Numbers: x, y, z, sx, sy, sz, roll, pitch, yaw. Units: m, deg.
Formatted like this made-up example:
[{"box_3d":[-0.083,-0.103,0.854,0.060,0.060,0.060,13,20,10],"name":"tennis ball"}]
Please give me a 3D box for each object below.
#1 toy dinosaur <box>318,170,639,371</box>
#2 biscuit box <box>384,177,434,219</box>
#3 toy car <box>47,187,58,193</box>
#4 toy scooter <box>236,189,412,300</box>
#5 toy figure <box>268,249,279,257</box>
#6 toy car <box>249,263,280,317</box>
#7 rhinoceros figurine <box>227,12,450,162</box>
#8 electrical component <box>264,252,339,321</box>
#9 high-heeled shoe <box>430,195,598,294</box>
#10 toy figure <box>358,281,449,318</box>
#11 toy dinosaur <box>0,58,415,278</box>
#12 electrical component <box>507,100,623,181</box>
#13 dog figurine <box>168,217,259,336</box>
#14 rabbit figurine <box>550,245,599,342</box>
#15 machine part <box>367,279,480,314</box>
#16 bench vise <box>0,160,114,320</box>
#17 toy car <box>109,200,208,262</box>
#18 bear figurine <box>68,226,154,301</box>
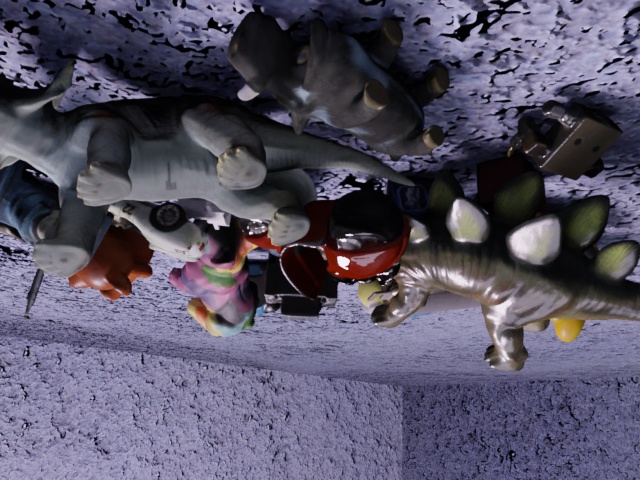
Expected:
[{"box_3d":[0.202,0.035,0.551,0.472,0.105,0.198,10,130,18],"name":"toy dinosaur"},{"box_3d":[0.106,-0.015,0.716,0.063,0.059,0.202,4,161,0],"name":"biscuit box"},{"box_3d":[-0.408,-0.059,0.697,0.202,0.053,0.089,18,159,-38],"name":"toy car"},{"box_3d":[0.010,0.013,0.556,0.184,0.075,0.135,3,134,25],"name":"toy scooter"},{"box_3d":[-0.002,-0.003,0.770,0.155,0.058,0.064,-1,138,23],"name":"toy figure"},{"box_3d":[-0.139,0.091,1.020,0.162,0.109,0.103,-8,-177,0],"name":"toy car"},{"box_3d":[0.019,-0.122,0.428,0.190,0.073,0.112,17,167,-38],"name":"rhinoceros figurine"},{"box_3d":[-0.027,0.057,0.833,0.115,0.134,0.058,1,161,0],"name":"electrical component"},{"box_3d":[0.251,0.037,0.702,0.249,0.145,0.086,21,-171,-16],"name":"high-heeled shoe"},{"box_3d":[0.156,0.101,1.009,0.180,0.089,0.082,2,150,-22],"name":"toy figure"},{"box_3d":[-0.131,-0.081,0.473,0.405,0.192,0.131,-3,136,-27],"name":"toy dinosaur"},{"box_3d":[0.230,-0.093,0.508,0.102,0.045,0.078,8,132,-20],"name":"electrical component"},{"box_3d":[-0.137,0.053,0.811,0.108,0.191,0.219,-37,-173,-32],"name":"dog figurine"},{"box_3d":[0.339,0.064,0.805,0.173,0.162,0.121,-25,133,20],"name":"rabbit figurine"},{"box_3d":[0.193,0.083,0.904,0.243,0.079,0.079,-1,164,-23],"name":"machine part"},{"box_3d":[-0.345,-0.051,0.542,0.240,0.129,0.224,31,-173,-41],"name":"bench vise"},{"box_3d":[-0.235,-0.032,0.670,0.202,0.056,0.073,23,162,7],"name":"toy car"},{"box_3d":[-0.302,0.033,0.744,0.132,0.120,0.196,-38,-166,7],"name":"bear figurine"}]
